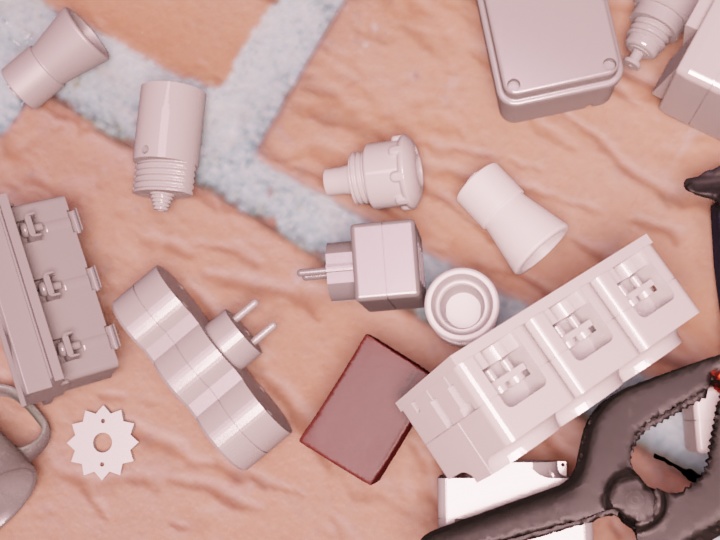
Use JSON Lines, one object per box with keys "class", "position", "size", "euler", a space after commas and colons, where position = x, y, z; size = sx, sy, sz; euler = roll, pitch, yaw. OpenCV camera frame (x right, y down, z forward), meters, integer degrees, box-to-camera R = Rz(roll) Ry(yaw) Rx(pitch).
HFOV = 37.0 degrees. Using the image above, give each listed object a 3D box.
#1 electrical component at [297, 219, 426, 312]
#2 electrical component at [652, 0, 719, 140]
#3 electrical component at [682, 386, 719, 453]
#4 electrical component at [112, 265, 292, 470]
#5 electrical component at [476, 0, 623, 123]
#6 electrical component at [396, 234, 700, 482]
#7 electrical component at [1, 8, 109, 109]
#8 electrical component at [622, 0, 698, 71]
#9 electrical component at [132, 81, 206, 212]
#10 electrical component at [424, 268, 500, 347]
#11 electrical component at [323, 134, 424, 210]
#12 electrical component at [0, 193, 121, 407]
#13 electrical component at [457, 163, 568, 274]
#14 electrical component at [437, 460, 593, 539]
{"class": "electrical component", "position": [0.000, 0.000, 0.670], "size": [0.077, 0.065, 0.047], "euler": [-5, 81, 6]}
{"class": "electrical component", "position": [0.219, -0.125, 0.645], "size": [0.061, 0.096, 0.061], "euler": [28, 87, 11]}
{"class": "electrical component", "position": [0.238, 0.106, 0.635], "size": [0.083, 0.047, 0.075], "euler": [-4, 82, 7]}
{"class": "electrical component", "position": [-0.087, 0.050, 0.681], "size": [0.074, 0.052, 0.138], "euler": [-40, 79, 0]}
{"class": "electrical component", "position": [0.116, -0.159, 0.683], "size": [0.078, 0.057, 0.113], "euler": [-11, 81, 5]}
{"class": "electrical component", "position": [0.108, 0.053, 0.608], "size": [0.150, 0.089, 0.061], "euler": [-29, 79, -26]}
{"class": "electrical component", "position": [-0.209, -0.141, 0.730], "size": [0.065, 0.044, 0.044], "euler": [-38, 79, 5]}
{"class": "electrical component", "position": [0.192, -0.163, 0.683], "size": [0.040, 0.040, 0.078], "euler": [31, 87, 10]}
{"class": "electrical component", "position": [-0.127, -0.079, 0.709], "size": [0.043, 0.043, 0.081], "euler": [4, 82, 8]}
{"class": "electrical component", "position": [0.064, 0.024, 0.664], "size": [0.045, 0.055, 0.045], "euler": [-1, 82, 7]}
{"class": "electrical component", "position": [0.008, -0.060, 0.690], "size": [0.062, 0.048, 0.048], "euler": [-6, 81, 13]}
{"class": "electrical component", "position": [-0.202, 0.018, 0.691], "size": [0.063, 0.079, 0.121], "euler": [-16, 79, -25]}
{"class": "electrical component", "position": [0.093, -0.035, 0.677], "size": [0.044, 0.044, 0.065], "euler": [-42, 75, 0]}
{"class": "electrical component", "position": [0.092, 0.143, 0.646], "size": [0.089, 0.050, 0.055], "euler": [-1, 82, 7]}
